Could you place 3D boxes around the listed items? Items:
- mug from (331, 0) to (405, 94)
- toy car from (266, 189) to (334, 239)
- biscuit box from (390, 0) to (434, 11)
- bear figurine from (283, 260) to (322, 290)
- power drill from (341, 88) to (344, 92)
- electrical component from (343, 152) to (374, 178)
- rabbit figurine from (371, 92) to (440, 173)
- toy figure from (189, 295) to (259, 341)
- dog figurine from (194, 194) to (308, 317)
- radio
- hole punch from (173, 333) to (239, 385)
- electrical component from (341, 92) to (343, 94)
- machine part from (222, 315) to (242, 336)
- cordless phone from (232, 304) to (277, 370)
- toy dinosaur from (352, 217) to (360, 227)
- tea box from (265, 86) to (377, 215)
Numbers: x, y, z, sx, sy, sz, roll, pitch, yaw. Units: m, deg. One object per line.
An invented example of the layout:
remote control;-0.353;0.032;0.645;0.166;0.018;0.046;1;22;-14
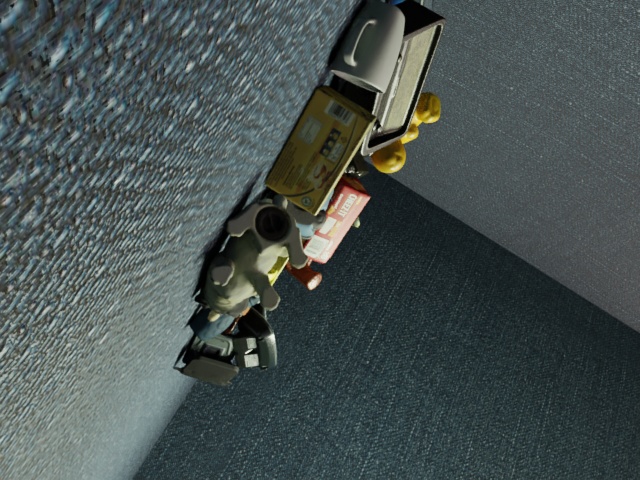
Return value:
mug;0.065;-0.264;0.717;0.109;0.081;0.107;7;108;-63
toy car;-0.039;-0.088;0.949;0.103;0.109;0.161;12;-100;65
biscuit box;0.160;-0.376;0.970;0.063;0.059;0.202;-59;163;-25
bear figurine;-0.005;-0.005;1.193;0.196;0.120;0.132;-38;-142;-16
power drill;0.101;-0.295;1.148;0.232;0.086;0.207;-54;171;4
electrical component;0.064;-0.156;0.986;0.045;0.078;0.102;-26;165;28
rabbit figurine;0.137;-0.212;1.065;0.162;0.122;0.173;-10;-115;59
toy figure;-0.166;0.125;0.990;0.154;0.057;0.064;-35;-165;-9
dog figurine;-0.112;0.026;0.798;0.172;0.121;0.190;-55;-166;-20
radio;0.107;-0.254;0.871;0.131;0.073;0.229;-32;151;-32
hole punch;-0.243;0.261;1.205;0.115;0.142;0.092;-46;-147;43
electrical component;0.045;-0.217;0.999;0.134;0.058;0.114;-26;154;-37
machine part;-0.175;0.112;1.109;0.179;0.056;0.179;-57;-171;15
cordless phone;-0.138;0.177;1.185;0.184;0.089;0.146;-92;-179;-47
toy dinosaur;0.038;-0.191;1.498;0.192;0.131;0.405;91;0;-51
tea box;0.000;-0.135;0.816;0.169;0.098;0.068;-56;-179;24
